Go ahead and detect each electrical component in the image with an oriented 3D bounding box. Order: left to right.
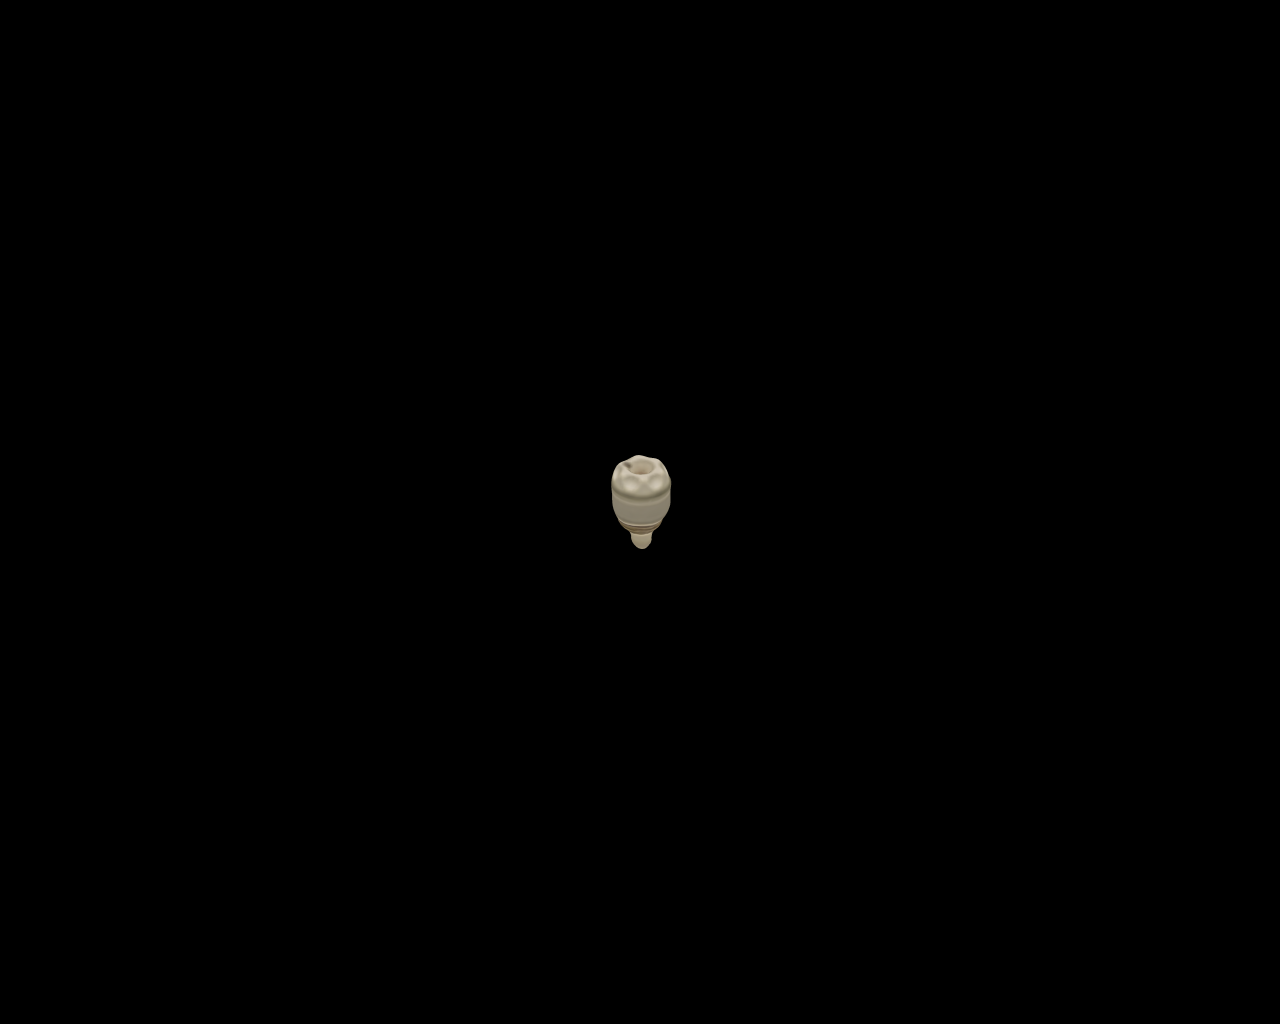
[{"bbox_3d":[0.001,-0.003,0.650,0.035,0.061,0.035,0,36,0],"label":"electrical component"}]
